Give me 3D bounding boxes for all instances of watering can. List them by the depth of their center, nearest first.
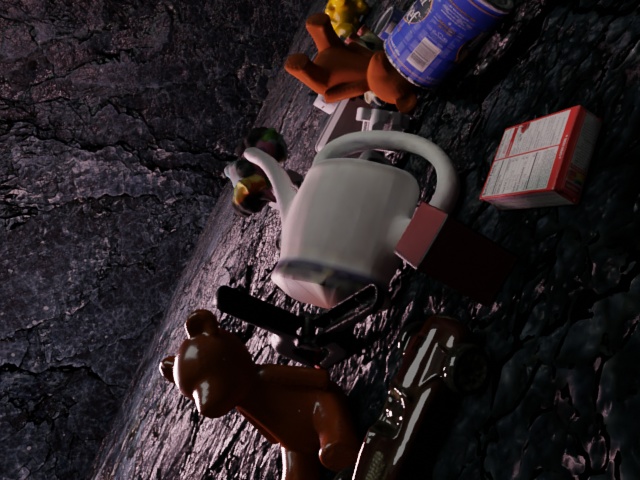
[{"bbox_3d":[0.002,-0.032,0.638,0.348,0.102,0.227,6,70,40],"label":"watering can"}]
